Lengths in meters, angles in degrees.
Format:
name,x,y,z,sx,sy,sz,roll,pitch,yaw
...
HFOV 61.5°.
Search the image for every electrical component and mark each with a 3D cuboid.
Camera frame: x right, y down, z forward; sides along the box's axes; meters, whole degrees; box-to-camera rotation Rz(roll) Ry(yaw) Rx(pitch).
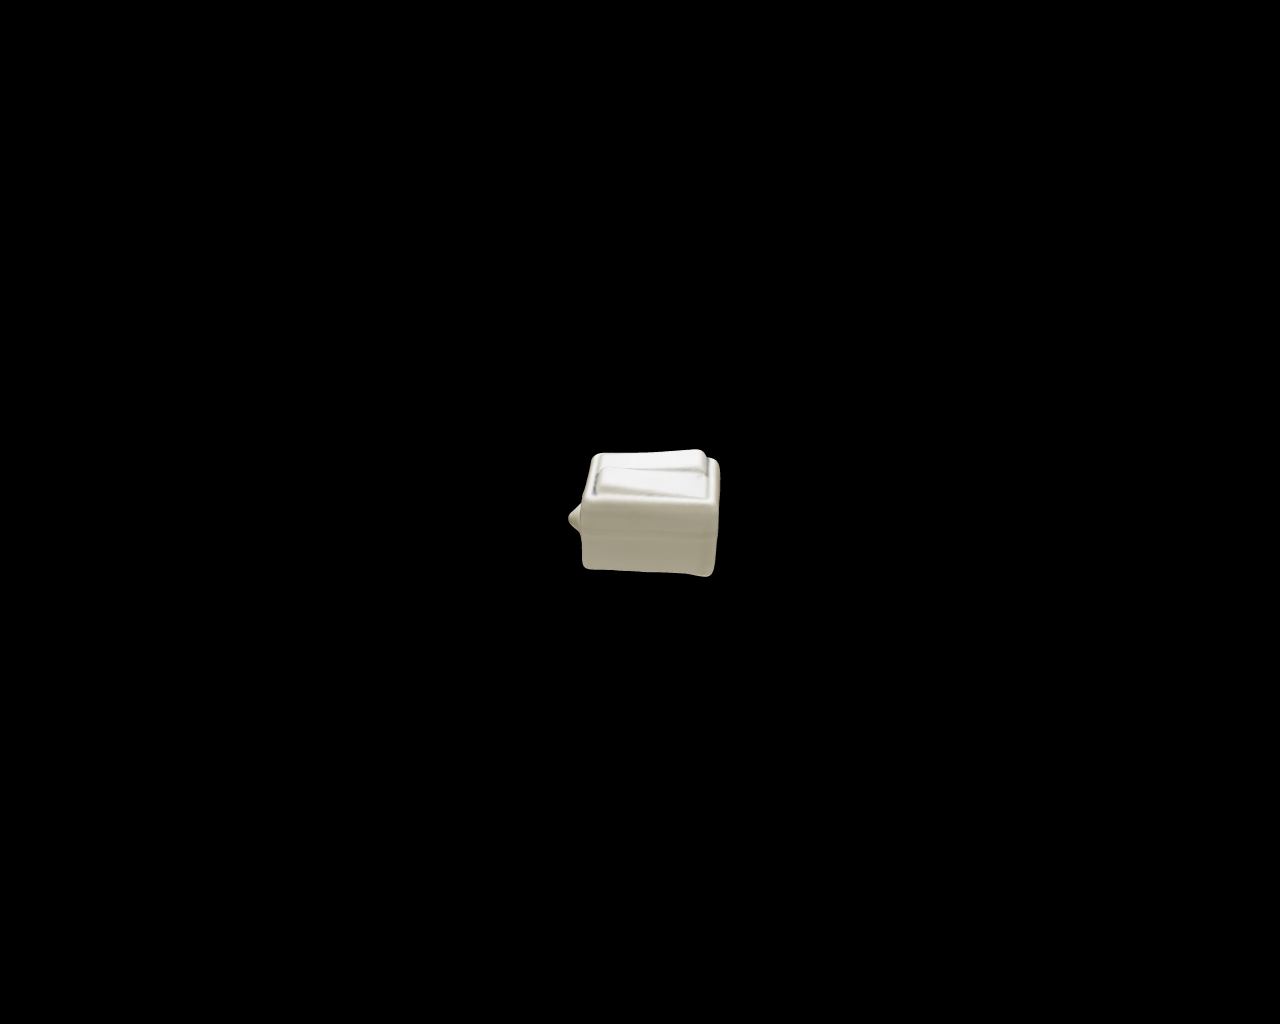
name,x,y,z,sx,sy,sz,roll,pitch,yaw
electrical component,0.001,-0.003,0.650,0.096,0.061,0.062,3,32,5
